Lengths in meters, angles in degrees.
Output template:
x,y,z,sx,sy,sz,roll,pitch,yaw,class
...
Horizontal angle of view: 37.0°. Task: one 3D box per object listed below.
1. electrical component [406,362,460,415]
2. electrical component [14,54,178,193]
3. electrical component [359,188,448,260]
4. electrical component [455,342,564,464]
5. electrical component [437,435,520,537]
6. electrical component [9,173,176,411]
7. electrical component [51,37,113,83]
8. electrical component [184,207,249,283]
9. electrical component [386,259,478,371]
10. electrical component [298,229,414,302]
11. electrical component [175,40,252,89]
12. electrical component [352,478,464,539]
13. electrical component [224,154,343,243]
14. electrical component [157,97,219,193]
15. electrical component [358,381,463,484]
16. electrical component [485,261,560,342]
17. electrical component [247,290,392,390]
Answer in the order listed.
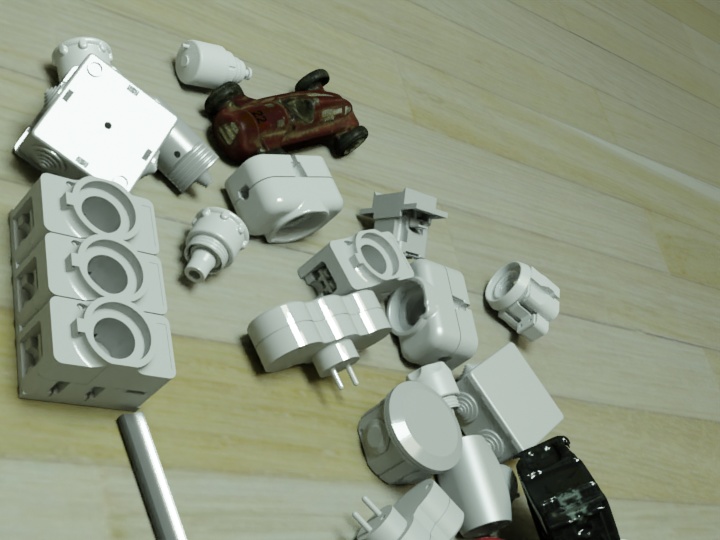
x,y,z,sx,sy,sz,roll,pitch,yaw,class
0.068,0.116,0.949,0.043,0.043,0.062,-1,62,-47,electrical component
-0.199,-0.104,0.821,0.100,0.048,0.099,37,65,-19,electrical component
0.040,-0.041,1.027,0.042,0.081,0.063,13,79,-39,electrical component
0.131,0.127,1.001,0.099,0.048,0.100,56,37,6,electrical component
0.110,0.187,0.933,0.079,0.043,0.077,9,53,-42,electrical component
-0.187,0.014,0.751,0.089,0.062,0.150,14,50,-39,electrical component
-0.222,-0.154,0.871,0.048,0.048,0.062,5,64,-44,electrical component
-0.120,-0.017,0.863,0.048,0.048,0.062,39,45,-16,electrical component
0.065,0.041,0.999,0.059,0.054,0.095,19,48,-36,electrical component
0.000,0.000,0.964,0.089,0.056,0.050,-12,69,-50,electrical component
-0.134,-0.187,0.993,0.078,0.040,0.040,2,58,-45,electrical component
0.023,0.205,0.819,0.073,0.052,0.138,48,37,-5,electrical component
-0.064,-0.063,0.950,0.095,0.054,0.059,-5,64,-48,electrical component
-0.154,-0.100,0.897,0.081,0.043,0.043,46,37,-8,electrical component
0.042,0.138,0.897,0.080,0.051,0.080,27,43,-28,electrical component
0.168,0.028,1.116,0.057,0.058,0.078,38,39,-22,electrical component
-0.024,0.064,0.888,0.138,0.052,0.073,-8,66,-49,electrical component
